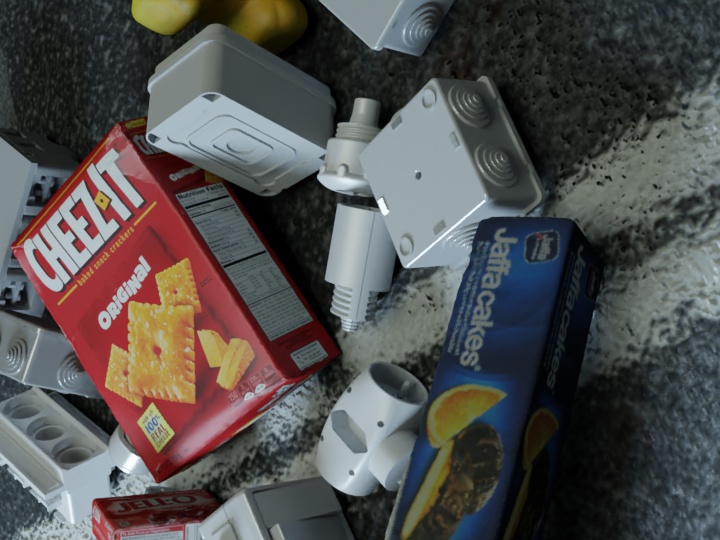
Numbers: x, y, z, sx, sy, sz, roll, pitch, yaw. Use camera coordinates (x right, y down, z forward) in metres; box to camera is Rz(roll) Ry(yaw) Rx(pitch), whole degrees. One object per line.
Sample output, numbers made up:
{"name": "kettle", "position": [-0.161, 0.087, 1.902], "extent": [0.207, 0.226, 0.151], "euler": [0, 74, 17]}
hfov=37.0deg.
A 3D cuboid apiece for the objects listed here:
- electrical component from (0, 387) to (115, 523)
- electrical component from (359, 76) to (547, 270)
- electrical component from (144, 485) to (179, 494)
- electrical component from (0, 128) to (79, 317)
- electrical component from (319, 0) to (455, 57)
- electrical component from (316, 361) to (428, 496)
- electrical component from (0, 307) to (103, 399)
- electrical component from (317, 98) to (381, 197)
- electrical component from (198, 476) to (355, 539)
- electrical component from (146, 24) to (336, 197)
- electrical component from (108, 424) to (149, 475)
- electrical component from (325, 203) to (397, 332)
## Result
{"name": "electrical component", "position": [-0.261, 0.157, 0.914], "extent": [0.121, 0.079, 0.063], "euler": [27, 128, 39]}
{"name": "electrical component", "position": [0.051, -0.057, 0.643], "extent": [0.100, 0.048, 0.099], "euler": [-42, 62, 44]}
{"name": "electrical component", "position": [-0.156, 0.196, 0.837], "extent": [0.040, 0.040, 0.046], "euler": [18, 94, 41]}
{"name": "electrical component", "position": [-0.308, -0.041, 0.965], "extent": [0.089, 0.062, 0.150], "euler": [34, 111, 37]}
{"name": "electrical component", "position": [0.021, -0.195, 0.684], "extent": [0.099, 0.048, 0.099], "euler": [48, 119, 32]}
{"name": "electrical component", "position": [0.018, 0.112, 0.680], "extent": [0.079, 0.043, 0.077], "euler": [44, 117, 34]}
{"name": "electrical component", "position": [-0.260, 0.070, 0.896], "extent": [0.100, 0.100, 0.048], "euler": [14, 85, 41]}
{"name": "electrical component", "position": [0.000, -0.080, 0.704], "extent": [0.048, 0.048, 0.062], "euler": [9, 88, 42]}
{"name": "electrical component", "position": [-0.055, 0.177, 0.707], "extent": [0.061, 0.096, 0.061], "euler": [-43, 62, 31]}
{"name": "electrical component", "position": [-0.079, -0.105, 0.725], "extent": [0.078, 0.113, 0.057], "euler": [-26, 53, 39]}
{"name": "electrical component", "position": [-0.168, 0.128, 0.845], "extent": [0.055, 0.045, 0.045], "euler": [-54, 56, 27]}
{"name": "electrical component", "position": [0.000, 0.000, 0.700], "extent": [0.043, 0.043, 0.081], "euler": [16, 99, 41]}
